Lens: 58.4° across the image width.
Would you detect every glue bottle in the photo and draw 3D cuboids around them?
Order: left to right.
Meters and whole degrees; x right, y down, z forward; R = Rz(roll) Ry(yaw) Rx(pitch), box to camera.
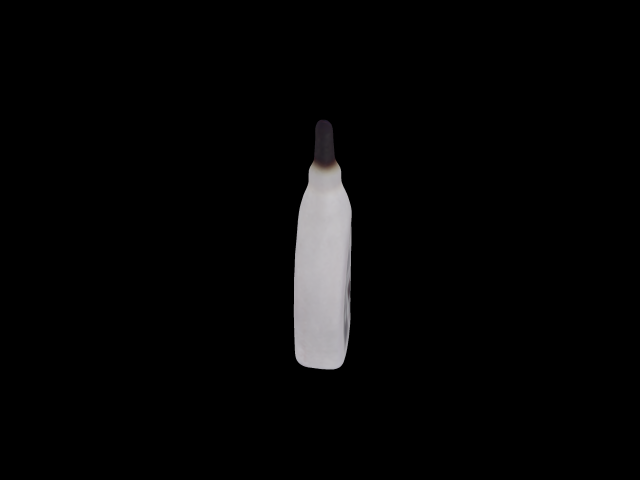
[{"bbox_3d":[0.004,0.001,0.400,0.037,0.173,0.078,4,28,7],"label":"glue bottle"}]
